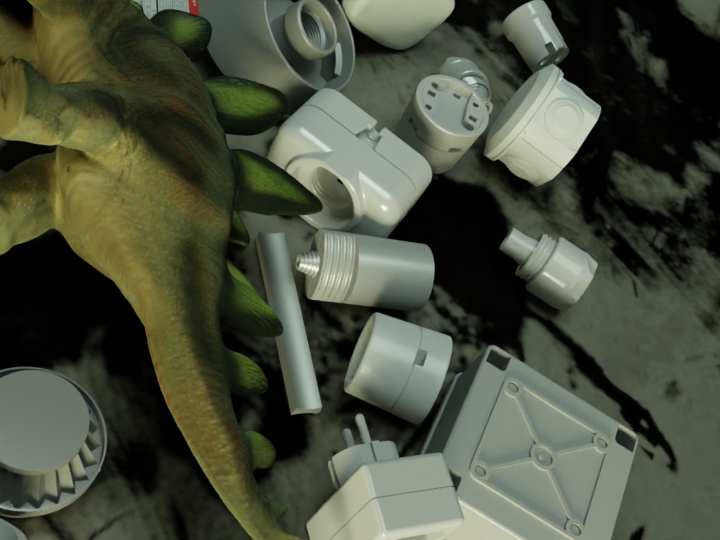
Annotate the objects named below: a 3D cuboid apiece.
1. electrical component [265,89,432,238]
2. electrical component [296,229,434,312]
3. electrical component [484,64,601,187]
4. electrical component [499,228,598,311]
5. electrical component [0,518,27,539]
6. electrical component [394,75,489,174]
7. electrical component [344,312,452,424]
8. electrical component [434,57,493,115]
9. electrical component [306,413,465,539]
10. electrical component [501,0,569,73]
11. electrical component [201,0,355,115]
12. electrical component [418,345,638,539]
[{"bbox_3d":[-0.010,-0.063,0.693,0.095,0.053,0.059,38,50,2],"label":"electrical component"},{"bbox_3d":[0.000,0.000,0.662,0.081,0.043,0.043,8,55,-21],"label":"electrical component"},{"bbox_3d":[0.130,-0.103,0.774,0.051,0.080,0.080,36,49,-7],"label":"electrical component"},{"bbox_3d":[0.124,-0.004,0.726,0.062,0.043,0.043,33,50,0],"label":"electrical component"},{"bbox_3d":[-0.222,0.129,0.459,0.138,0.052,0.073,24,87,-16],"label":"electrical component"},{"bbox_3d":[0.055,-0.101,0.756,0.055,0.047,0.055,13,53,-18],"label":"electrical component"},{"bbox_3d":[0.021,0.056,0.627,0.047,0.055,0.055,22,51,-6],"label":"electrical component"},{"bbox_3d":[0.079,-0.130,0.786,0.035,0.035,0.061,2,32,-25],"label":"electrical component"},{"bbox_3d":[0.006,0.113,0.559,0.047,0.083,0.075,-2,59,-27],"label":"electrical component"},{"bbox_3d":[0.142,-0.186,0.864,0.040,0.040,0.046,-19,74,-34],"label":"electrical component"},{"bbox_3d":[-0.052,-0.155,0.731,0.099,0.064,0.099,24,58,-45],"label":"electrical component"},{"bbox_3d":[0.091,0.118,0.615,0.109,0.056,0.108,32,50,-3],"label":"electrical component"}]
